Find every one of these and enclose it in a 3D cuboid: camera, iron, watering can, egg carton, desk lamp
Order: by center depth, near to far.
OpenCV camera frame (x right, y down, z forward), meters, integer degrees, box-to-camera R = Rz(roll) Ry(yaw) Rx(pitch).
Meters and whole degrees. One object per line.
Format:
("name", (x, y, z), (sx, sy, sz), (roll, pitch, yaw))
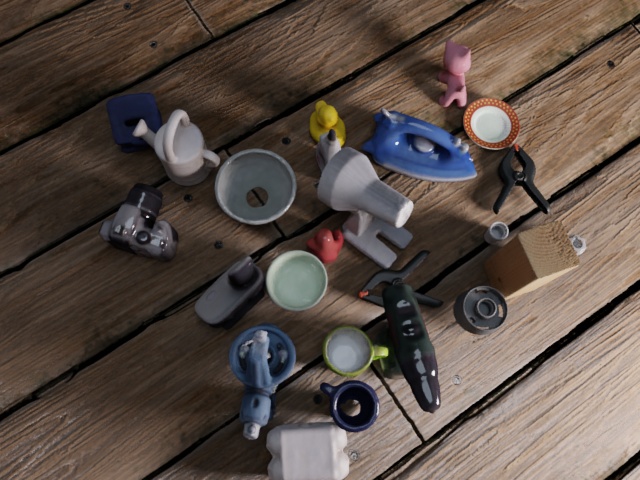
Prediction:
("egg carton", (-0.023, 0.393, 1.056), (0.150, 0.069, 0.107), (-5, 73, -4))
("desk lamp", (0.097, -0.064, 1.125), (0.203, 0.213, 0.118), (37, 75, 8))
("camera", (-0.355, -0.042, 1.155), (0.143, 0.101, 0.137), (16, 73, 2))
("watering can", (-0.290, -0.191, 1.155), (0.173, 0.194, 0.101), (-1, 73, -3))
("iron", (0.227, -0.206, 1.212), (0.258, 0.141, 0.119), (19, 73, 3))

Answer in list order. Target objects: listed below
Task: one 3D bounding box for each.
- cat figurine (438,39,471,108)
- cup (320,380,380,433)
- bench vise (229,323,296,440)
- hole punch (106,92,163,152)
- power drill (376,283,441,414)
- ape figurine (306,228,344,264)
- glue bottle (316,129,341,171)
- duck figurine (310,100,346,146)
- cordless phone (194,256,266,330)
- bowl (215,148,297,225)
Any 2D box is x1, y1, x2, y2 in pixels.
("cat figurine", (0.307, -0.378, 1.281), (0.067, 0.118, 0.128), (-2, 73, -3))
("cup", (0.049, 0.305, 1.073), (0.117, 0.095, 0.092), (30, 74, 6))
("bench vise", (-0.097, 0.241, 1.020), (0.121, 0.220, 0.207), (-10, 74, -5))
("hole punch", (-0.389, -0.250, 1.222), (0.108, 0.091, 0.101), (-13, 74, -6))
("power drill", (0.159, 0.202, 1.050), (0.075, 0.208, 0.229), (-12, 74, -6))
("ape figurine", (0.011, 0.004, 1.164), (0.078, 0.092, 0.076), (1, 73, -2))
("glue bottle", (0.020, -0.185, 1.179), (0.037, 0.173, 0.078), (-25, 76, -10))
("duck figurine", (0.018, -0.255, 1.246), (0.077, 0.086, 0.104), (-25, 76, -10))
("cordless phone", (-0.174, 0.091, 1.080), (0.094, 0.185, 0.148), (39, 75, 9))
("bowl", (-0.132, -0.102, 1.198), (0.167, 0.075, 0.167), (1, 73, -2))
